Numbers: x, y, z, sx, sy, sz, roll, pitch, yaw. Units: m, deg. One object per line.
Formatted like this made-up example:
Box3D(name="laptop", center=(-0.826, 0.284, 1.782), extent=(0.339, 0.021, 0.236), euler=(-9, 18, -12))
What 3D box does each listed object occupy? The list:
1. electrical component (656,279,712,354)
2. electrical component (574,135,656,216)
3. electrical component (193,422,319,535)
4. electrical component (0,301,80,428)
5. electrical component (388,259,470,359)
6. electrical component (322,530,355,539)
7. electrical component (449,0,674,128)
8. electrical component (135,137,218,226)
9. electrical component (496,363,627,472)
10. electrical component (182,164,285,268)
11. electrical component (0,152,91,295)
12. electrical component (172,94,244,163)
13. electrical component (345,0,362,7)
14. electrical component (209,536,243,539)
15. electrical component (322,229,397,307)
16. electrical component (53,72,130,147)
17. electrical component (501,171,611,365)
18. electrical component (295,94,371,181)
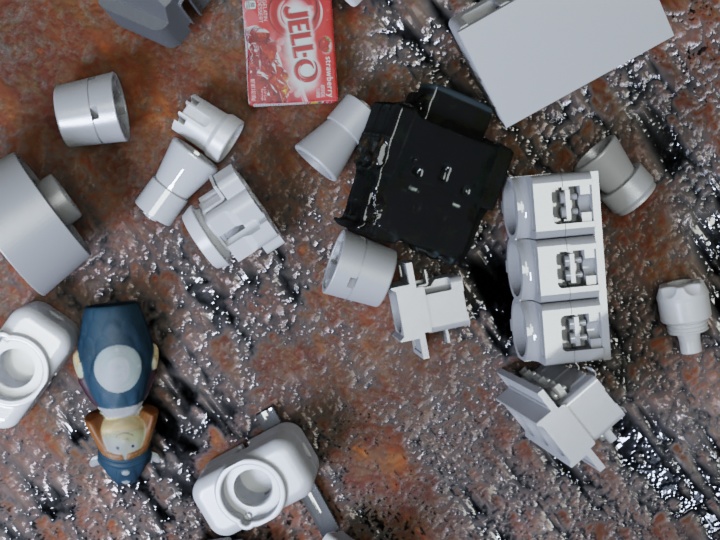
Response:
Box3D(name="electrical component", center=(0.279, 0.040, 0.920), extent=(0.043, 0.043, 0.062), euler=(-12, 97, -4))
Box3D(name="electrical component", center=(0.215, -0.079, 0.904), extent=(0.045, 0.045, 0.055), euler=(-45, 98, -1))
Box3D(name="electrical component", center=(-0.085, 0.172, 0.880), extent=(0.095, 0.059, 0.053), euler=(-29, 96, 7))
Box3D(name="electrical component", center=(-0.273, 0.076, 0.862), extent=(0.054, 0.059, 0.095), euler=(36, 90, -7))
Box3D(name="electrical component", center=(0.057, 0.029, 0.899), extent=(0.064, 0.042, 0.081), euler=(-12, 96, -8))
Box3D(name="electrical component", center=(-0.030, 0.283, 0.895), extent=(0.063, 0.079, 0.121), euler=(32, 91, 22))
Box3D(name="electrical component", center=(0.159, -0.195, 0.866), extent=(0.150, 0.061, 0.089), euler=(-29, 112, 6))
Box3D(name="electrical component", center=(-0.152, -0.069, 0.873), extent=(0.044, 0.044, 0.065), euler=(36, 95, -7))
Box3D(name="electrical component", center=(0.163, 0.111, 0.875), extent=(0.063, 0.121, 0.078), euler=(-40, 96, -4))
Box3D(name="electrical component", center=(-0.106, -0.038, 0.868), extent=(0.057, 0.058, 0.078), euler=(-33, 123, 1))
Box3D(name="electrical component", center=(-0.252, -0.041, 0.834), extent=(0.060, 0.108, 0.108), euler=(-36, 97, -8))
Box3D(name="electrical component", center=(-0.124, -0.116, 0.872), extent=(0.046, 0.040, 0.040), euler=(33, 91, -1))
Box3D(name="electrical component", center=(-0.008, -0.270, 0.852), extent=(0.099, 0.048, 0.099), euler=(-45, 71, 0))
Box3D(name="electrical component", center=(-0.107, 0.243, 0.900), extent=(0.078, 0.040, 0.040), euler=(-8, 95, -5))
Box3D(name="electrical component", center=(0.000, 0.000, 0.885), extent=(0.047, 0.055, 0.055), euler=(19, 92, -10))
Box3D(name="electrical component", center=(-0.213, -0.126, 0.856), extent=(0.047, 0.055, 0.055), euler=(-10, 95, -1))
Box3D(name="electrical component", center=(0.157, -0.004, 0.881), extent=(0.062, 0.089, 0.150), euler=(-5, 95, -5))
Box3D(name="electrical component", center=(-0.016, -0.111, 0.882), extent=(0.044, 0.044, 0.065), euler=(41, 85, -7))
